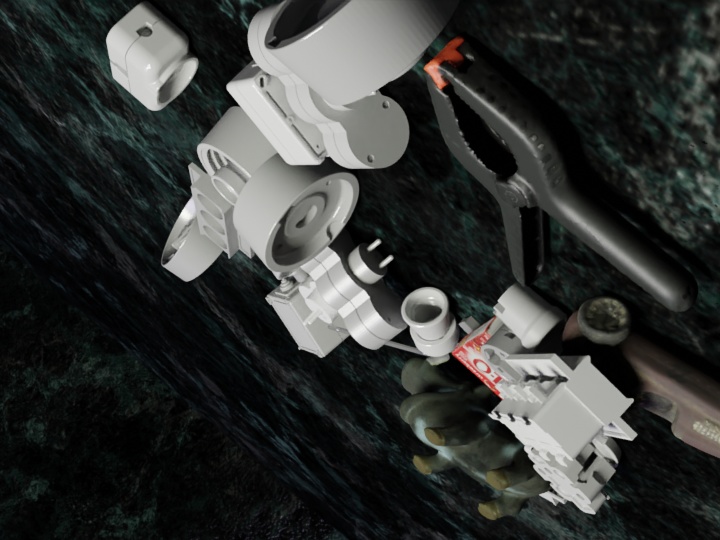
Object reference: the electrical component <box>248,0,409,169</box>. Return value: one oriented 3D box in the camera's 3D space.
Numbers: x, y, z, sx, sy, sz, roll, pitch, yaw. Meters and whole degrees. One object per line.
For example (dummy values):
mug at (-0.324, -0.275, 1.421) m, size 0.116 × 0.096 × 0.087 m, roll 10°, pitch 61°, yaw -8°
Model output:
electrical component at (-0.013, -0.128, 0.745) m, size 0.138 × 0.052 × 0.074 m, roll 50°, pitch 161°, yaw -23°

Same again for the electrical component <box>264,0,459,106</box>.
electrical component at (0.006, -0.139, 0.597) m, size 0.060 × 0.108 × 0.108 m, roll 45°, pitch 163°, yaw -25°

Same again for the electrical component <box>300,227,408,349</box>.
electrical component at (0.000, 0.000, 1.008) m, size 0.074 × 0.052 × 0.138 m, roll -40°, pitch 86°, yaw 29°

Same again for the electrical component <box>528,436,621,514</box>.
electrical component at (0.200, 0.174, 0.979) m, size 0.078 × 0.057 × 0.058 m, roll 45°, pitch 162°, yaw -8°

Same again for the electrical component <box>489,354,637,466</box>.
electrical component at (0.142, 0.100, 0.784) m, size 0.079 × 0.063 × 0.121 m, roll 44°, pitch 172°, yaw -1°

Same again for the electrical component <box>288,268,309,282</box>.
electrical component at (-0.077, -0.013, 1.162) m, size 0.043 × 0.043 × 0.062 m, roll 17°, pitch 150°, yaw 54°

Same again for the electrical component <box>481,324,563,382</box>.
electrical component at (0.135, 0.064, 0.881) m, size 0.055 × 0.047 × 0.055 m, roll 38°, pitch 162°, yaw 15°

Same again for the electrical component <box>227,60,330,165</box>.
electrical component at (-0.044, -0.123, 0.809) m, size 0.096 × 0.061 × 0.061 m, roll 51°, pitch 161°, yaw -23°

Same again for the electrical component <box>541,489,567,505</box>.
electrical component at (0.185, 0.197, 1.091) m, size 0.081 × 0.042 × 0.063 m, roll 22°, pitch 151°, yaw 47°

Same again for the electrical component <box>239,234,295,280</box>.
electrical component at (-0.087, -0.028, 1.056) m, size 0.065 × 0.044 × 0.044 m, roll 44°, pitch 163°, yaw 12°

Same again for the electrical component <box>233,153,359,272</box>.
electrical component at (-0.060, -0.058, 0.927) m, size 0.060 × 0.108 × 0.108 m, roll 43°, pitch 164°, yaw 23°

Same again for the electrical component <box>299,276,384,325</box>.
electrical component at (-0.032, 0.030, 1.115) m, size 0.052 × 0.073 × 0.138 m, roll 46°, pitch 162°, yaw -9°

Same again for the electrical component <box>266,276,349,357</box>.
electrical component at (-0.057, 0.042, 1.229) m, size 0.062 × 0.061 × 0.096 m, roll 11°, pitch 137°, yaw 59°

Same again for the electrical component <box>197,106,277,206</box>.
electrical component at (-0.105, -0.093, 1.010) m, size 0.108 × 0.060 × 0.108 m, roll 38°, pitch 162°, yaw 15°

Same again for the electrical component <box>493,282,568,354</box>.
electrical component at (0.132, 0.036, 0.839) m, size 0.046 × 0.040 × 0.040 m, roll 43°, pitch 163°, yaw 20°

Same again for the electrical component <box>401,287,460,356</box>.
electrical component at (0.066, 0.049, 0.997) m, size 0.045 × 0.045 × 0.055 m, roll 30°, pitch 159°, yaw 35°

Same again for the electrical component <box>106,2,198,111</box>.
electrical component at (-0.187, -0.189, 0.973) m, size 0.059 × 0.053 × 0.095 m, roll 41°, pitch 162°, yaw 5°

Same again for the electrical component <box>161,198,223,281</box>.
electrical component at (-0.198, -0.038, 1.284) m, size 0.064 × 0.099 × 0.099 m, roll 43°, pitch 163°, yaw -21°

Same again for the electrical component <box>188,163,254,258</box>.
electrical component at (-0.134, -0.069, 1.124) m, size 0.079 × 0.063 × 0.121 m, roll 39°, pitch 162°, yaw 11°
